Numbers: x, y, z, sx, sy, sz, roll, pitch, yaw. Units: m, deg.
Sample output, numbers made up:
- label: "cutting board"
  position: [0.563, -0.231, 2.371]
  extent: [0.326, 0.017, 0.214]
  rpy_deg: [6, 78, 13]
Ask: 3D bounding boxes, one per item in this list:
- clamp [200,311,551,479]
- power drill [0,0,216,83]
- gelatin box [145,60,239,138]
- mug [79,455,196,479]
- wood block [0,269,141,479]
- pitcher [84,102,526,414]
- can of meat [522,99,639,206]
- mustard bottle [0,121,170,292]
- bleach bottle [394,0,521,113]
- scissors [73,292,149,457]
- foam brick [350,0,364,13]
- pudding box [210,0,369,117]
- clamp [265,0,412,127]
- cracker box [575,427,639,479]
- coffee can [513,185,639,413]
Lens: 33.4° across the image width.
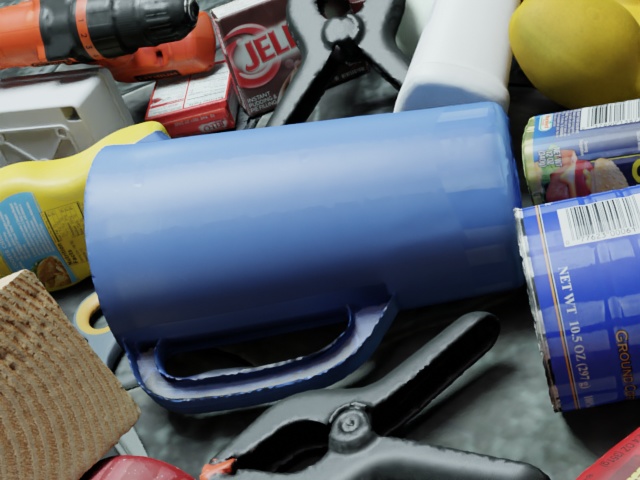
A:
- label: "clamp"
  position: [0.026, 0.093, 0.537]
  extent: [0.171, 0.039, 0.120]
  rpy_deg: [-11, 33, 14]
- label: "power drill"
  position: [-0.153, -0.163, 0.847]
  extent: [0.185, 0.057, 0.187]
  rpy_deg: [-2, 3, 19]
- label: "gelatin box"
  position: [-0.108, -0.120, 0.922]
  extent: [0.073, 0.030, 0.089]
  rpy_deg: [-12, 33, 8]
- label: "mug"
  position: [-0.096, 0.155, 0.476]
  extent: [0.117, 0.093, 0.081]
  rpy_deg: [-31, 18, 35]
- label: "wood block"
  position: [-0.189, 0.088, 0.540]
  extent: [0.090, 0.090, 0.207]
  rpy_deg: [-44, 16, -33]
- label: "pitcher"
  position: [-0.004, 0.001, 0.621]
  extent: [0.243, 0.149, 0.145]
  rpy_deg: [-9, 13, 11]
- label: "can of meat"
  position: [0.163, -0.027, 0.585]
  extent: [0.084, 0.102, 0.057]
  rpy_deg: [-7, 35, 22]
- label: "mustard bottle"
  position: [-0.185, -0.012, 0.745]
  extent: [0.191, 0.096, 0.058]
  rpy_deg: [-17, 35, 5]
- label: "bleach bottle"
  position: [0.110, -0.174, 0.742]
  extent: [0.068, 0.103, 0.250]
  rpy_deg: [17, 62, -1]
- label: "scissors"
  position: [-0.124, 0.079, 0.656]
  extent: [0.096, 0.016, 0.202]
  rpy_deg: [-39, 38, -27]
- label: "foam brick"
  position: [0.055, -0.207, 0.944]
  extent: [0.053, 0.051, 0.078]
  rpy_deg: [-10, 34, 13]
- label: "pudding box"
  position: [-0.025, -0.166, 0.892]
  extent: [0.113, 0.090, 0.039]
  rpy_deg: [-23, 32, -7]
- label: "clamp"
  position: [0.031, -0.149, 0.811]
  extent: [0.165, 0.036, 0.210]
  rpy_deg: [-3, 70, 16]
- label: "cracker box"
  position: [0.138, 0.168, 0.342]
  extent: [0.164, 0.072, 0.214]
  rpy_deg: [-32, 36, -17]
- label: "coffee can"
  position: [0.172, 0.021, 0.509]
  extent: [0.140, 0.103, 0.102]
  rpy_deg: [-12, 34, 12]
